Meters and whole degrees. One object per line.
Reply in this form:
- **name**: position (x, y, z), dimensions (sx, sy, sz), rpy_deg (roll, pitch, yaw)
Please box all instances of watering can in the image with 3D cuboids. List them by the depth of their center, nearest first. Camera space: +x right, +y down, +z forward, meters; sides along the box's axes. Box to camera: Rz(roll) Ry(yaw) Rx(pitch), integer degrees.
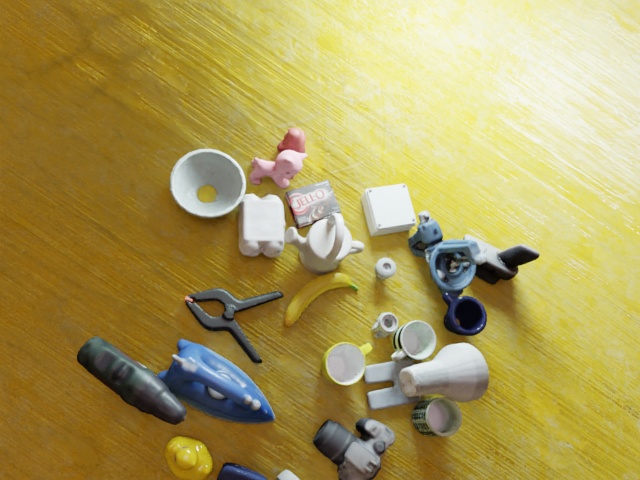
- **watering can**: position (0.012, 0.007, 1.259), dimensions (0.173, 0.194, 0.101), rpy_deg (-15, 76, -17)

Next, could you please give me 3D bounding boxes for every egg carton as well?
- **egg carton**: position (-0.133, -0.033, 1.305), dimensions (0.107, 0.069, 0.150), rpy_deg (0, 72, -13)

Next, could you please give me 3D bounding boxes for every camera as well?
- **camera**: position (0.066, 0.423, 1.186), dimensions (0.137, 0.100, 0.143), rpy_deg (38, 68, 1)

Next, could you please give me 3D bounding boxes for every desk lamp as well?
- **desk lamp**: position (0.219, 0.295, 1.203), dimensions (0.203, 0.213, 0.118), rpy_deg (-7, 74, -15)

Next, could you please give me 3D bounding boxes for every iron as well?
- **iron**: position (-0.193, 0.296, 1.146), dimensions (0.258, 0.141, 0.119), rpy_deg (29, 68, -2)

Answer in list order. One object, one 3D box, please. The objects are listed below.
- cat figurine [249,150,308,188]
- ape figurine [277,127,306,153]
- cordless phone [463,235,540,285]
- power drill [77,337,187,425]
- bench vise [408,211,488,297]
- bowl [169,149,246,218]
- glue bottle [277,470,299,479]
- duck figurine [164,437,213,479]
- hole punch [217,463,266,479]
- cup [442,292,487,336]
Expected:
- **cat figurine**: position (-0.097, -0.174, 1.334), dimensions (0.128, 0.117, 0.067), rpy_deg (5, 71, -11)
- **ape figurine**: position (-0.064, -0.239, 1.377), dimensions (0.078, 0.092, 0.076), rpy_deg (-21, 78, -18)
- **cordless phone**: position (0.422, 0.027, 1.353), dimensions (0.147, 0.185, 0.094), rpy_deg (24, 69, -4)
- **power drill**: position (-0.345, 0.273, 1.082), dimensions (0.229, 0.208, 0.076), rpy_deg (35, 68, 0)
- **bench vise**: position (0.284, 0.027, 1.302), dimensions (0.207, 0.219, 0.122), rpy_deg (46, 69, 4)
- **bowl**: position (-0.255, -0.117, 1.302), dimensions (0.167, 0.074, 0.167), rpy_deg (4, 71, -12)
- **glue bottle**: position (-0.043, 0.486, 1.101), dimensions (0.037, 0.173, 0.078), rpy_deg (-35, 83, -20)
- **duck figurine**: position (-0.256, 0.429, 1.118), dimensions (0.104, 0.086, 0.078), rpy_deg (38, 68, 1)
- **hole punch**: position (-0.156, 0.499, 1.115), dimensions (0.109, 0.091, 0.101), rpy_deg (22, 69, -5)
- **cup**: position (0.316, 0.174, 1.328), dimensions (0.118, 0.095, 0.092), rpy_deg (44, 69, 4)
